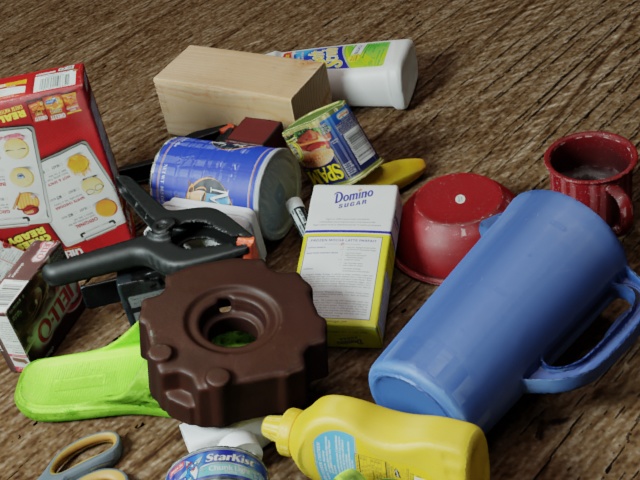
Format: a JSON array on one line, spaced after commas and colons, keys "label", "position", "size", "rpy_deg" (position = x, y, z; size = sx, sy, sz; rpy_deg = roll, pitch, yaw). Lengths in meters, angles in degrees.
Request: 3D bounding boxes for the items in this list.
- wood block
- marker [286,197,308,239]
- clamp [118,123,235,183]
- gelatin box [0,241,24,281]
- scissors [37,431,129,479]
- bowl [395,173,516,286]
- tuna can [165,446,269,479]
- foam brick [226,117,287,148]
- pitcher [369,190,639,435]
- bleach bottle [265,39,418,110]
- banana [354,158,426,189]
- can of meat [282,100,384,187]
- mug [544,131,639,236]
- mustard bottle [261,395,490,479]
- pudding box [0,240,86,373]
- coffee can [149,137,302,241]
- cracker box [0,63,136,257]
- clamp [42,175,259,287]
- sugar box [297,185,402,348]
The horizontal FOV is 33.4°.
[{"label": "wood block", "position": [-0.096, -0.179, 1.359], "size": [0.206, 0.090, 0.090], "rpy_deg": [12, 44, 27]}, {"label": "marker", "position": [-0.008, 0.001, 1.141], "size": [0.020, 0.020, 0.121], "rpy_deg": [-20, 52, -10]}, {"label": "clamp", "position": [-0.180, -0.093, 1.314], "size": [0.171, 0.039, 0.120], "rpy_deg": [-38, 49, -25]}, {"label": "gelatin box", "position": [-0.343, 0.037, 1.157], "size": [0.089, 0.030, 0.073], "rpy_deg": [25, 26, -10]}, {"label": "scissors", "position": [-0.251, 0.238, 0.929], "size": [0.201, 0.016, 0.096], "rpy_deg": [-34, 42, -25]}, {"label": "bowl", "position": [0.147, -0.023, 1.122], "size": [0.162, 0.055, 0.162], "rpy_deg": [-7, 38, 6]}, {"label": "tuna can", "position": [-0.083, 0.208, 0.864], "size": [0.086, 0.086, 0.034], "rpy_deg": [-12, 39, 0]}, {"label": "foam brick", "position": [-0.071, -0.097, 1.258], "size": [0.053, 0.078, 0.051], "rpy_deg": [10, 42, 24]}, {"label": "pitcher", "position": [0.164, 0.078, 0.935], "size": [0.242, 0.145, 0.149], "rpy_deg": [-43, 7, -29]}, {"label": "bleach bottle", "position": [-0.003, -0.214, 1.403], "size": [0.251, 0.068, 0.102], "rpy_deg": [0, 38, 19]}, {"label": "banana", "position": [0.052, -0.036, 1.185], "size": [0.070, 0.037, 0.197], "rpy_deg": [26, 49, 10]}, {"label": "can of meat", "position": [0.012, -0.105, 1.207], "size": [0.057, 0.084, 0.102], "rpy_deg": [-38, 13, -29]}, {"label": "mug", "position": [0.285, -0.048, 1.094], "size": [0.093, 0.081, 0.117], "rpy_deg": [-21, 38, -12]}, {"label": "mustard bottle", "position": [0.039, 0.172, 0.868], "size": [0.192, 0.096, 0.058], "rpy_deg": [9, 42, 26]}, {"label": "pudding box", "position": [-0.292, 0.068, 1.097], "size": [0.039, 0.090, 0.113], "rpy_deg": [4, 41, 24]}, {"label": "coffee can", "position": [-0.105, -0.059, 1.197], "size": [0.140, 0.103, 0.102], "rpy_deg": [9, 42, 25]}, {"label": "cracker box", "position": [-0.312, -0.077, 1.186], "size": [0.164, 0.214, 0.072], "rpy_deg": [-13, 36, -1]}, {"label": "clamp", "position": [-0.157, -0.008, 1.081], "size": [0.210, 0.036, 0.164], "rpy_deg": [3, 43, 16]}, {"label": "sugar box", "position": [0.027, 0.024, 1.075], "size": [0.093, 0.048, 0.176], "rpy_deg": [1, 51, 15]}]
